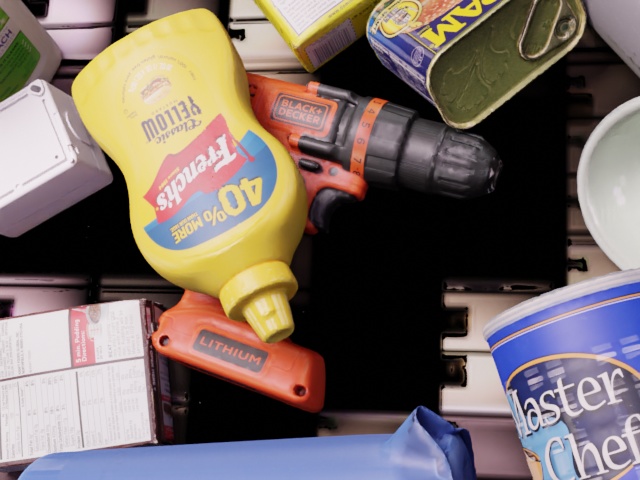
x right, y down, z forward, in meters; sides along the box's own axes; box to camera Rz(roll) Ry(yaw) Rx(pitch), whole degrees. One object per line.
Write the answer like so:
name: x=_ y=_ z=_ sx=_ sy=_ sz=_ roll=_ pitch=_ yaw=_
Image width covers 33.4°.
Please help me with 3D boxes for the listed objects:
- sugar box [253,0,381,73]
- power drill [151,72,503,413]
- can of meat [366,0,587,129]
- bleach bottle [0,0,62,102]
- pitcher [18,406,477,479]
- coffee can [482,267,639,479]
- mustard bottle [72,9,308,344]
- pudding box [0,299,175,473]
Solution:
sugar box: x=-0.022 y=-0.202 z=0.683 sx=0.093 sy=0.048 sz=0.176 roll=-35 pitch=69 yaw=0
power drill: x=-0.004 y=0.001 z=0.623 sx=0.185 sy=0.057 sz=0.187 roll=16 pitch=77 yaw=18
can of meat: x=0.087 y=-0.125 z=0.621 sx=0.102 sy=0.057 sz=0.084 roll=-39 pitch=41 yaw=-2
bleach bottle: x=-0.237 y=-0.135 z=0.596 sx=0.068 sy=0.250 sz=0.102 roll=38 pitch=85 yaw=17
pitcher: x=-0.036 y=0.175 z=0.556 sx=0.243 sy=0.145 sz=0.149 roll=-3 pitch=63 yaw=13
coffee can: x=0.153 y=0.096 z=0.545 sx=0.103 sy=0.102 sz=0.140 roll=-18 pitch=74 yaw=5
mustard bottle: x=-0.061 y=-0.029 z=0.583 sx=0.096 sy=0.058 sz=0.192 roll=-28 pitch=68 yaw=2
pudding box: x=-0.147 y=0.087 z=0.636 sx=0.113 sy=0.039 sz=0.090 roll=-10 pitch=76 yaw=10
